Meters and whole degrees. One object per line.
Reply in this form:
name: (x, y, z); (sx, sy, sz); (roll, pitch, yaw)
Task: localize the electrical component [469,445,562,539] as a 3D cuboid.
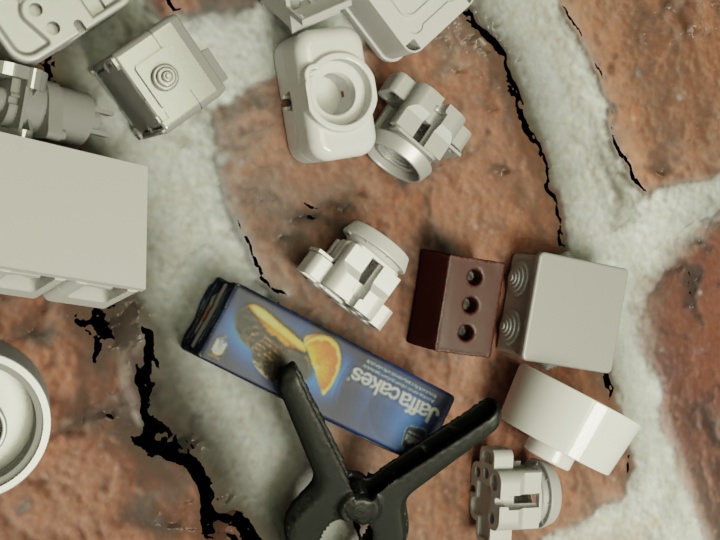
electrical component: (0.128, 0.184, 0.883); (0.057, 0.058, 0.078); (2, 92, -20)

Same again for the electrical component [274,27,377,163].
electrical component: (-0.024, -0.129, 0.798); (0.054, 0.059, 0.095); (-12, 98, -22)

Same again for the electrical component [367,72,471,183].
electrical component: (0.040, -0.104, 0.828); (0.078, 0.058, 0.057); (39, 75, -21)

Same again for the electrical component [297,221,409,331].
electrical component: (0.000, 0.000, 0.818); (0.078, 0.058, 0.057); (39, 81, -20)

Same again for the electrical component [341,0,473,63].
electrical component: (0.020, -0.223, 0.812); (0.078, 0.057, 0.113); (-44, 108, -15)

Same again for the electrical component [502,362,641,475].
electrical component: (0.165, 0.126, 0.871); (0.108, 0.108, 0.060); (28, 89, -22)

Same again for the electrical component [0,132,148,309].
electrical component: (-0.220, -0.032, 0.697); (0.150, 0.062, 0.089); (11, 68, -37)

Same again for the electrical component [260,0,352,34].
electrical component: (-0.046, -0.213, 0.771); (0.042, 0.081, 0.063); (-28, 141, -21)

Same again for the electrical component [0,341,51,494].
electrical component: (-0.258, 0.100, 0.713); (0.108, 0.060, 0.108); (-1, 94, -23)

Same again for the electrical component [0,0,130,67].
electrical component: (-0.205, -0.178, 0.719); (0.095, 0.059, 0.053); (-38, 106, -16)

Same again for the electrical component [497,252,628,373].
electrical component: (0.167, 0.034, 0.894); (0.100, 0.048, 0.099); (10, 89, -23)

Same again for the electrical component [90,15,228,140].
electrical component: (-0.134, -0.132, 0.731); (0.061, 0.096, 0.061); (-39, 107, -17)
